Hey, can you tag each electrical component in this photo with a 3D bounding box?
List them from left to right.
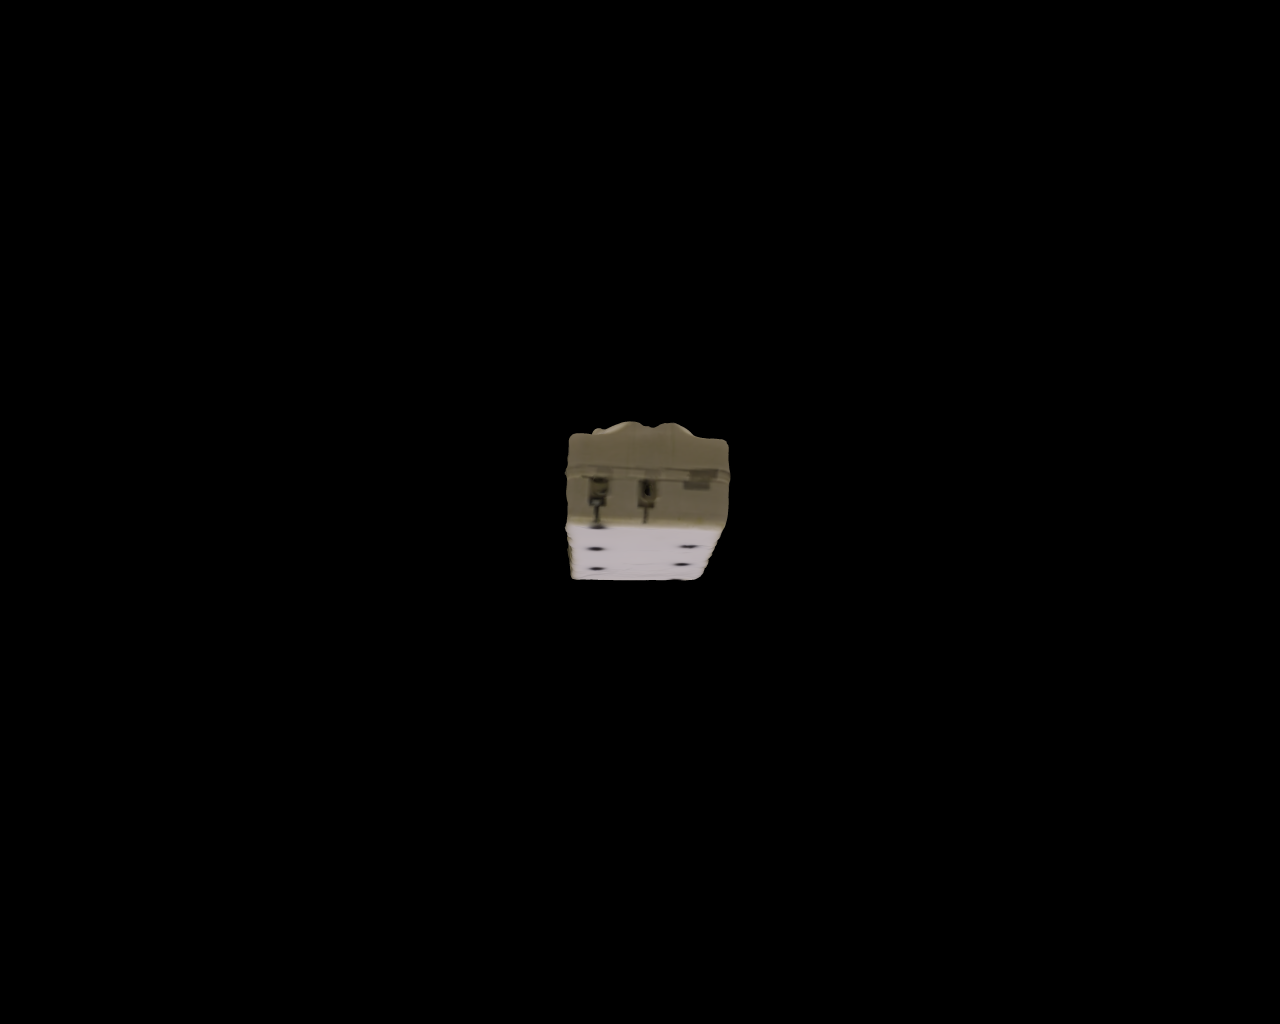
[{"bbox_3d":[0.001,-0.003,0.650,0.089,0.062,0.150,1,-15,-3],"label":"electrical component"}]
